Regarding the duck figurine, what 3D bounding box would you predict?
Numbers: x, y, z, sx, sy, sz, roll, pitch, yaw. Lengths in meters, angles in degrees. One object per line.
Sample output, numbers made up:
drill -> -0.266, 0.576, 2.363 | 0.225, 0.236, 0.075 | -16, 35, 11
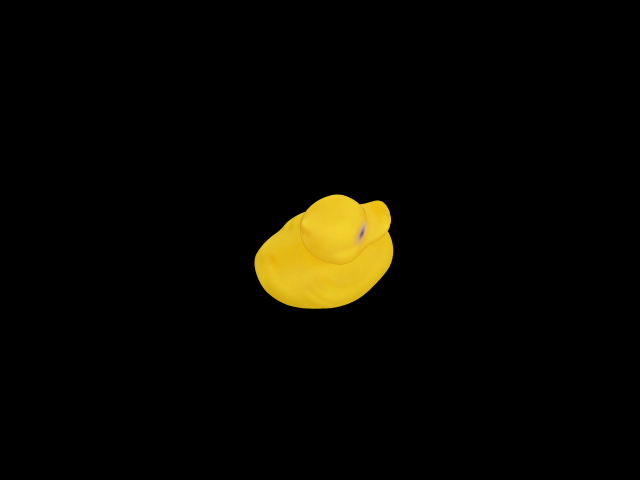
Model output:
duck figurine -> 0.004, 0.001, 0.400 | 0.104, 0.086, 0.077 | -17, 68, -7
